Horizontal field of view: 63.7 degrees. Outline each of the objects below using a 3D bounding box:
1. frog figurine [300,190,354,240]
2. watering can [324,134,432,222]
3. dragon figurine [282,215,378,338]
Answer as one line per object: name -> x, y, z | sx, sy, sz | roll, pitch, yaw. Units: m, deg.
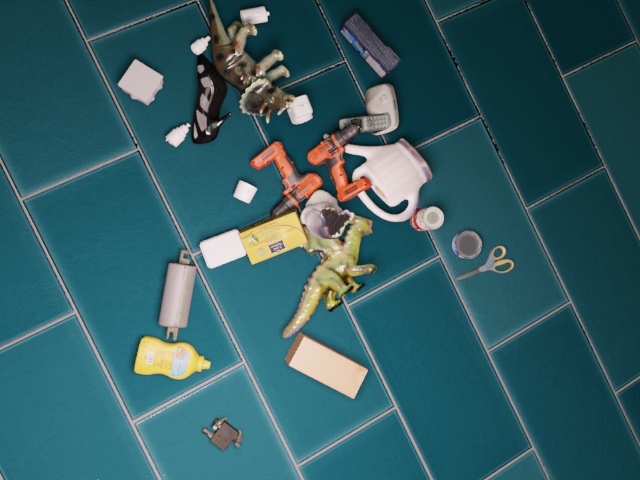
frog figurine -> 0.004, -0.073, 1.459 | 0.138, 0.161, 0.120 | -12, 116, -28
watering can -> 0.184, -0.223, 1.526 | 0.225, 0.103, 0.349 | -35, 85, -9
dragon figurine -> 0.005, 0.071, 1.483 | 0.413, 0.120, 0.245 | -33, 76, -13
